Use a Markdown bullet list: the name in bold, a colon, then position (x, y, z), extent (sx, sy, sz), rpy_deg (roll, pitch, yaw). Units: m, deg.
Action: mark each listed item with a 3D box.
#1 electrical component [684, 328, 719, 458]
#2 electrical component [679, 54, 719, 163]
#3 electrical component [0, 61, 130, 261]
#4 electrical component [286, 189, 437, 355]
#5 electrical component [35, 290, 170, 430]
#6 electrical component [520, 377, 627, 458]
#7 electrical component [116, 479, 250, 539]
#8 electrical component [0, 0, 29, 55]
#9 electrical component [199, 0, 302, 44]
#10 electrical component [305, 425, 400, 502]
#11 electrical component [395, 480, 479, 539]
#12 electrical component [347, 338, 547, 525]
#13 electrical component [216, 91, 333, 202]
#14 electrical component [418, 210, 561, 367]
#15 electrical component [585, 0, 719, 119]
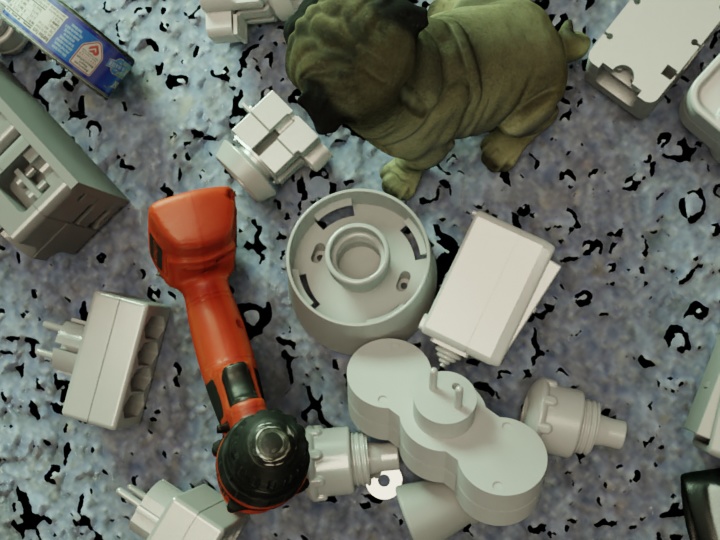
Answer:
- **electrical component**: position (0.234, 0.067, 0.637), extent (0.061, 0.062, 0.096), rpy_deg (14, 88, 9)
- **electrical component**: position (0.243, -0.087, 0.647), extent (0.095, 0.059, 0.053), rpy_deg (43, 93, 9)
- **electrical component**: position (-0.236, -0.082, 0.704), extent (0.062, 0.089, 0.150), rpy_deg (-44, 81, 3)
- **electrical component**: position (0.000, 0.000, 0.688), extent (0.099, 0.064, 0.099), rpy_deg (-1, 73, 4)
- **electrical component**: position (-0.177, 0.054, 0.707), extent (0.076, 0.047, 0.083), rpy_deg (14, 88, 9)
- **electrical component**: position (0.131, 0.094, 0.660), extent (0.062, 0.048, 0.048), rpy_deg (13, 88, 2)
- **electrical component**: position (-0.120, 0.159, 0.682), extent (0.077, 0.066, 0.047), rpy_deg (31, 91, 9)
- **electrical component**: position (-0.248, -0.168, 0.725), extent (0.035, 0.061, 0.035), rpy_deg (-1, 86, 9)
- **electrical component**: position (-0.070, -0.190, 0.703), extent (0.057, 0.058, 0.078), rpy_deg (-3, 86, 11)
- **electrical component**: position (-0.006, 0.120, 0.679), extent (0.062, 0.048, 0.048), rpy_deg (-5, 85, 2)
- **electrical component**: position (0.060, 0.144, 0.669), extent (0.065, 0.044, 0.044), rpy_deg (-22, 83, 2)
- **electrical component**: position (0.049, 0.085, 0.637), extent (0.138, 0.073, 0.052), rpy_deg (34, 58, 27)
- **electrical component**: position (-0.060, -0.078, 0.700), extent (0.055, 0.048, 0.066), rpy_deg (-44, 81, -4)
- **electrical component**: position (0.080, 0.020, 0.663), extent (0.061, 0.062, 0.096), rpy_deg (25, 90, 9)
- **electrical component**: position (0.185, -0.144, 0.662), extent (0.050, 0.056, 0.089), rpy_deg (39, 92, 9)
